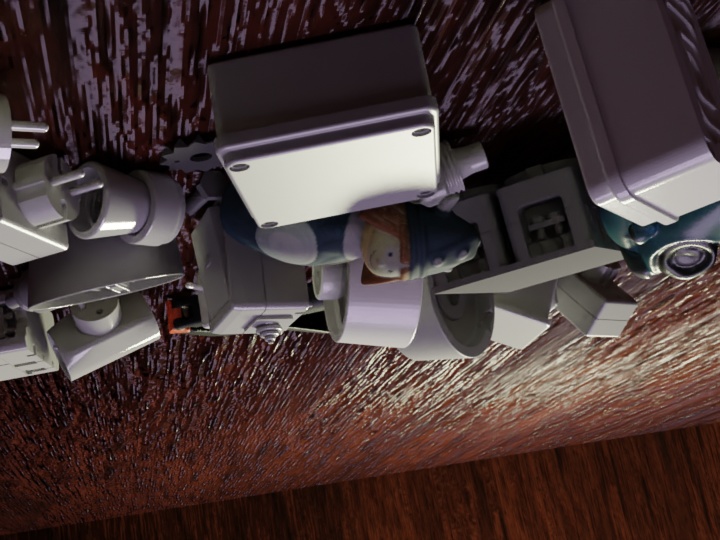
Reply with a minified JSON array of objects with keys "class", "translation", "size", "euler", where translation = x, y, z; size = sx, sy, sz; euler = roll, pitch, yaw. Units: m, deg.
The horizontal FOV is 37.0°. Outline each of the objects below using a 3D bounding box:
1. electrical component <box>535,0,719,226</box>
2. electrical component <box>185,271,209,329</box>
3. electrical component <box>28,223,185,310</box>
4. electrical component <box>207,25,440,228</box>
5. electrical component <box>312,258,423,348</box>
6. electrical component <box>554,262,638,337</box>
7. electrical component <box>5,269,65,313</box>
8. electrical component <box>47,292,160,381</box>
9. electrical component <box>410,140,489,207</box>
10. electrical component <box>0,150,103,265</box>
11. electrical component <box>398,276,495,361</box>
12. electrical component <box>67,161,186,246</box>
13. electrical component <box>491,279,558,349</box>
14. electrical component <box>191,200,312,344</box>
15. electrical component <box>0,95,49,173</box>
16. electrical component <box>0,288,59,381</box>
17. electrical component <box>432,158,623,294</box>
[{"class":"electrical component","translation":[0.136,-0.084,0.516],"size":[0.057,0.113,0.078],"euler":[-23,159,30]},{"class":"electrical component","translation":[-0.099,0.013,0.819],"size":[0.066,0.047,0.077],"euler":[-20,161,30]},{"class":"electrical component","translation":[-0.163,-0.004,0.688],"size":[0.099,0.064,0.099],"euler":[-10,164,-3]},{"class":"electrical component","translation":[-0.015,-0.072,0.564],"size":[0.109,0.056,0.108],"euler":[-11,164,2]},{"class":"electrical component","translation":[0.000,0.000,0.737],"size":[0.060,0.108,0.108],"euler":[0,162,-12]},{"class":"electrical component","translation":[0.204,0.005,0.947],"size":[0.047,0.083,0.075],"euler":[4,120,-40]},{"class":"electrical component","translation":[-0.229,0.015,0.766],"size":[0.061,0.035,0.035],"euler":[-19,162,32]},{"class":"electrical component","translation":[-0.203,0.039,0.836],"size":[0.077,0.044,0.079],"euler":[-26,141,-21]},{"class":"electrical component","translation":[0.048,-0.061,0.666],"size":[0.062,0.048,0.048],"euler":[-20,163,2]},{"class":"electrical component","translation":[-0.179,-0.040,0.587],"size":[0.077,0.047,0.066],"euler":[-15,163,15]},{"class":"electrical component","translation":[0.053,0.019,0.835],"size":[0.060,0.108,0.108],"euler":[-13,165,32]},{"class":"electrical component","translation":[-0.136,-0.038,0.627],"size":[0.045,0.045,0.055],"euler":[-24,159,40]},{"class":"electrical component","translation":[0.117,0.024,0.934],"size":[0.100,0.048,0.099],"euler":[18,161,-2]},{"class":"electrical component","translation":[-0.073,0.002,0.709],"size":[0.061,0.096,0.062],"euler":[0,161,-23]},{"class":"electrical component","translation":[-0.183,-0.064,0.495],"size":[0.074,0.052,0.138],"euler":[-1,162,-31]},{"class":"electrical component","translation":[-0.276,0.052,0.834],"size":[0.056,0.050,0.089],"euler":[-10,164,-3]},{"class":"electrical component","translation":[0.121,-0.027,0.747],"size":[0.105,0.060,0.186],"euler":[-17,173,21]}]
